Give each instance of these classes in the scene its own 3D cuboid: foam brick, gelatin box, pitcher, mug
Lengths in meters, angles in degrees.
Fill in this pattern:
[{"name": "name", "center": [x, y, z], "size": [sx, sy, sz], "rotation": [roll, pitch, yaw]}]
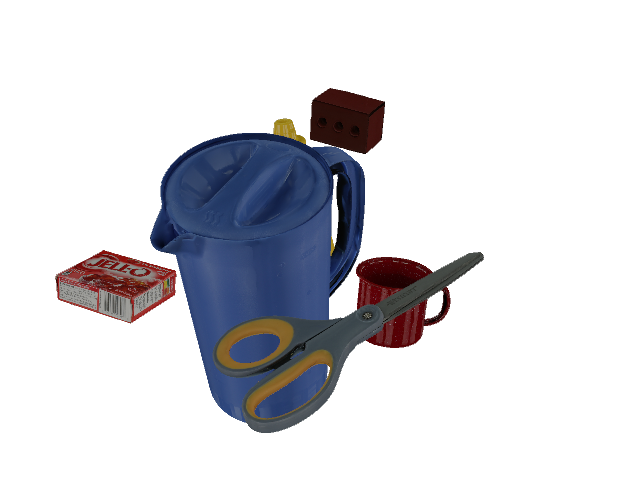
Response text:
[{"name": "foam brick", "center": [0.032, -0.145, 1.288], "size": [0.078, 0.053, 0.051], "rotation": [16, 32, 21]}, {"name": "gelatin box", "center": [-0.194, 0.042, 1.013], "size": [0.089, 0.030, 0.073], "rotation": [15, 25, 24]}, {"name": "pitcher", "center": [-0.043, 0.036, 0.896], "size": [0.149, 0.243, 0.145], "rotation": [4, 43, 8]}, {"name": "mug", "center": [0.097, 0.075, 1.273], "size": [0.117, 0.081, 0.093], "rotation": [1, 23, -9]}]

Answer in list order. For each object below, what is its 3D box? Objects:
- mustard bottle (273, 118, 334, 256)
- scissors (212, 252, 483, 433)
[{"name": "mustard bottle", "center": [-0.028, -0.031, 1.096], "size": [0.058, 0.191, 0.096], "rotation": [12, 29, 36]}, {"name": "scissors", "center": [0.012, 0.049, 0.707], "size": [0.096, 0.016, 0.201], "rotation": [27, 54, 32]}]
